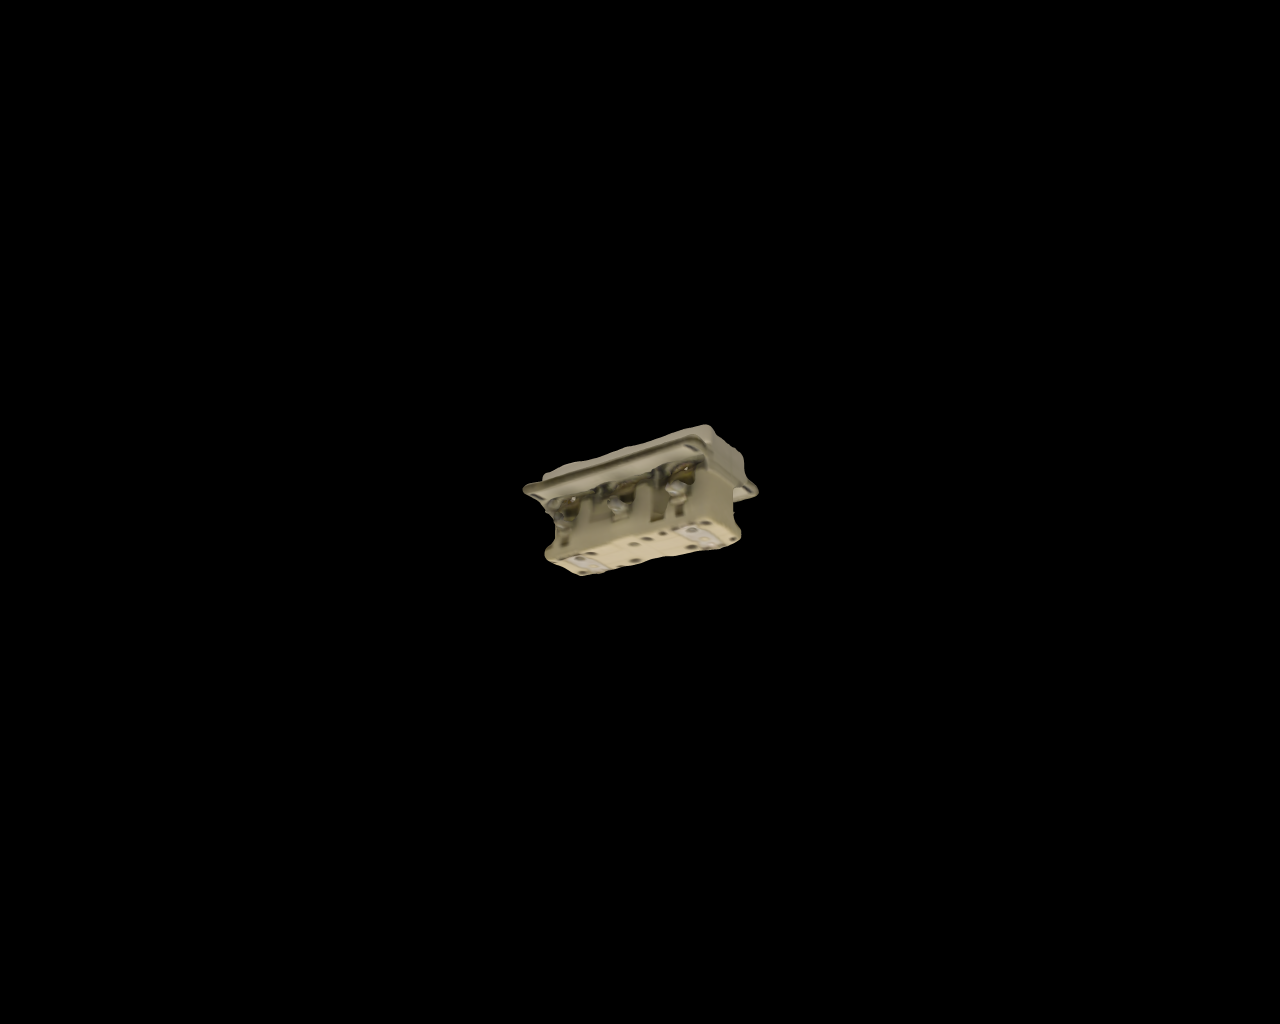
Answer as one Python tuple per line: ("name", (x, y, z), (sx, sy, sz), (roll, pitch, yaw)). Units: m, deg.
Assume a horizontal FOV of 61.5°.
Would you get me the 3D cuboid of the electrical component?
("electrical component", (0.001, -0.003, 0.650), (0.121, 0.063, 0.078), (-14, -27, 29))
